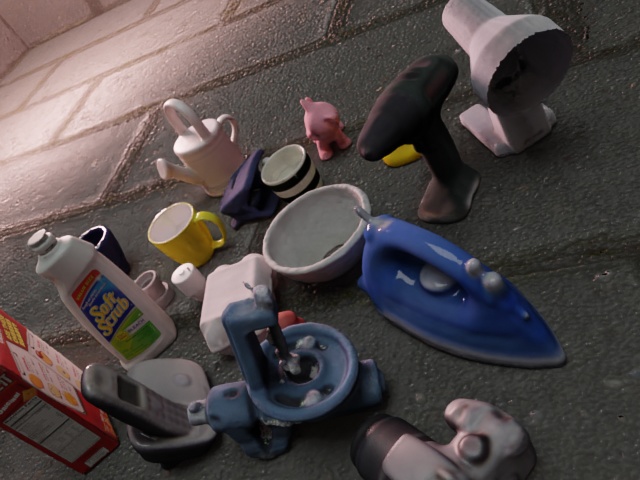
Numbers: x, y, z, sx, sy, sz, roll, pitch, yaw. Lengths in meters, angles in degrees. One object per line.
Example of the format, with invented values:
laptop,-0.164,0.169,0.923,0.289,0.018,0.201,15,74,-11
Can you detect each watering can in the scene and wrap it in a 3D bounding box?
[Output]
watering can,-0.226,-0.176,1.068,0.100,0.195,0.173,-3,48,33

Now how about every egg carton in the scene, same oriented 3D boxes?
egg carton,-0.111,0.089,0.811,0.107,0.070,0.150,-22,40,15

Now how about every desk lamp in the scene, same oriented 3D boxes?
desk lamp,0.241,-0.218,0.766,0.118,0.214,0.202,-31,39,3

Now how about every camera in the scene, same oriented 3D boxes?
camera,0.099,0.200,0.521,0.143,0.101,0.136,-48,40,-16

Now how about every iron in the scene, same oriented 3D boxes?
iron,0.140,0.040,0.626,0.119,0.142,0.257,-47,40,-16

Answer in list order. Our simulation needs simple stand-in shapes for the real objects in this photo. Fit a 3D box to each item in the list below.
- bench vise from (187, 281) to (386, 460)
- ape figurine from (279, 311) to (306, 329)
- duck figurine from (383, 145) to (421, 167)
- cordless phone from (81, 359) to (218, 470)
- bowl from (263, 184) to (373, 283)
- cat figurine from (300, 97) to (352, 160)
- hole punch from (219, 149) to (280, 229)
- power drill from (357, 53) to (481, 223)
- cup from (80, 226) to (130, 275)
bench vise,-0.057,0.146,0.591,0.207,0.220,0.121,-35,38,-1
ape figurine,-0.028,0.122,0.700,0.076,0.092,0.077,-41,39,-9
duck figurine,0.132,-0.178,0.904,0.104,0.086,0.077,-35,38,0
cordless phone,-0.212,0.180,0.694,0.094,0.186,0.147,-35,38,0
bowl,0.007,0.003,0.813,0.167,0.075,0.167,-19,41,18
cat figurine,0.002,-0.209,1.004,0.067,0.118,0.127,-30,39,6
hole punch,-0.129,-0.090,0.993,0.101,0.091,0.108,-13,43,25
power drill,0.137,-0.124,0.745,0.075,0.209,0.230,1,50,36
cup,-0.395,0.045,1.037,0.091,0.095,0.117,-18,41,20
